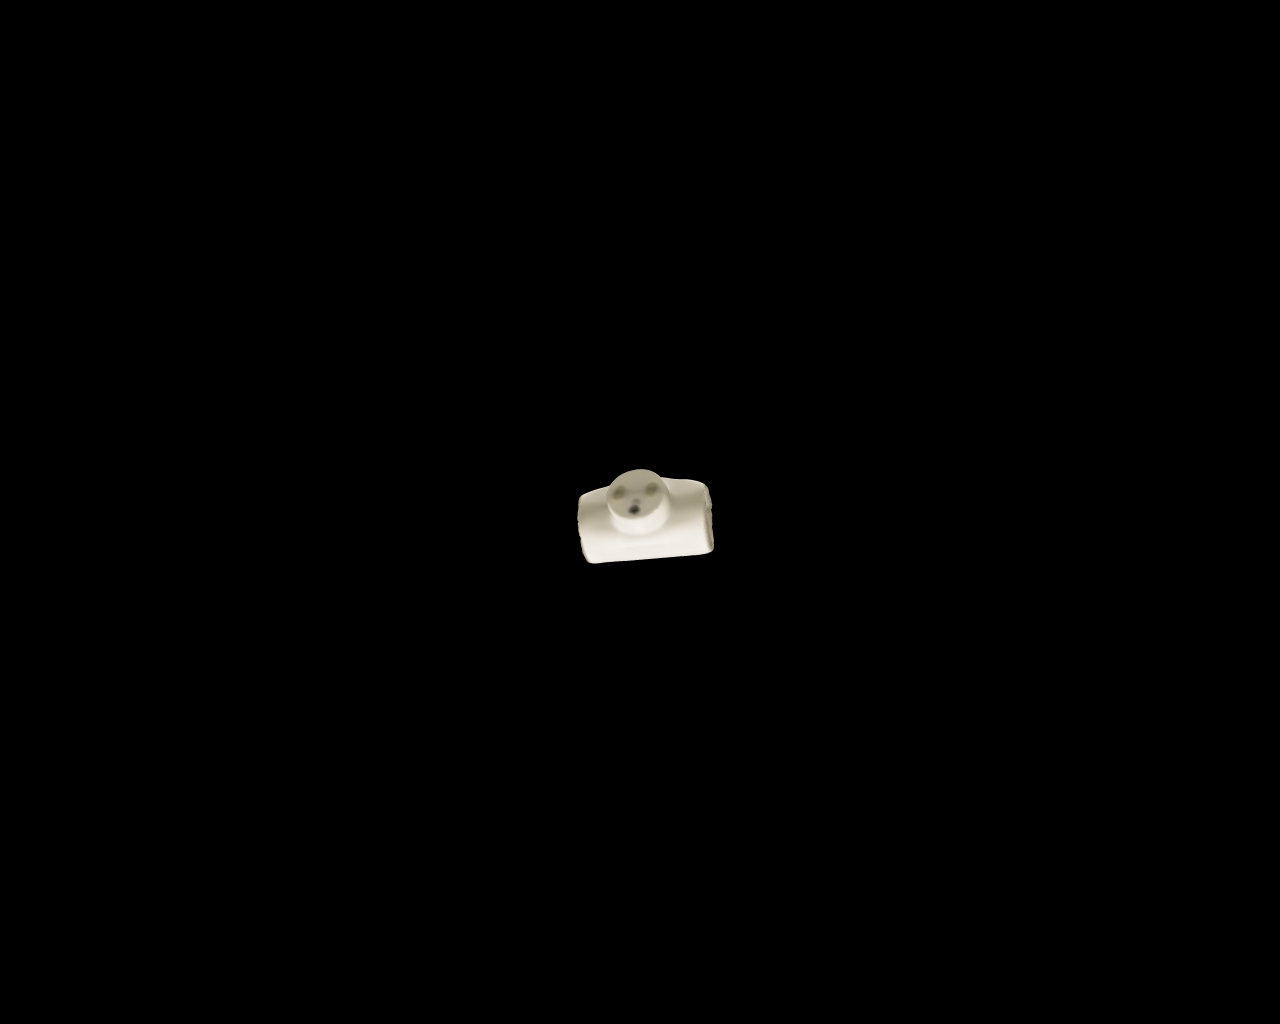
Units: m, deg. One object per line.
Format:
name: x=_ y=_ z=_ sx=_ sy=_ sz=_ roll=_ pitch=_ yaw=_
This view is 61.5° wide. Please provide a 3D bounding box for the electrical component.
electrical component: x=0.001 y=-0.003 z=0.650 sx=0.077 sy=0.043 sz=0.079 roll=-6 pitch=-32 yaw=9
